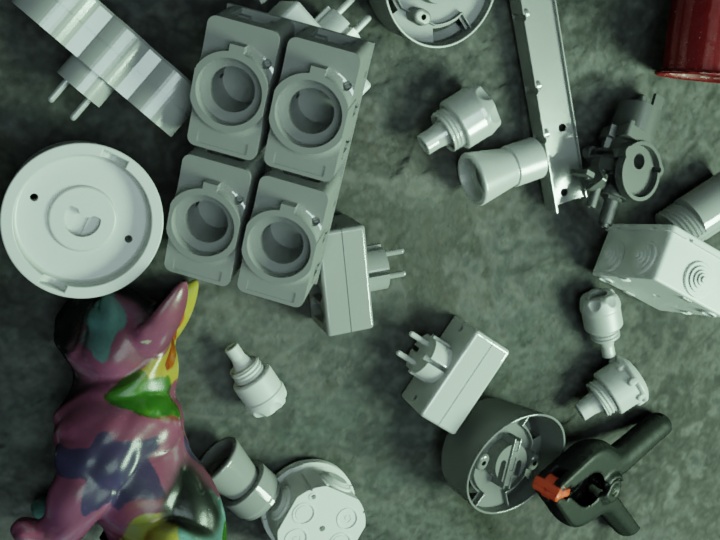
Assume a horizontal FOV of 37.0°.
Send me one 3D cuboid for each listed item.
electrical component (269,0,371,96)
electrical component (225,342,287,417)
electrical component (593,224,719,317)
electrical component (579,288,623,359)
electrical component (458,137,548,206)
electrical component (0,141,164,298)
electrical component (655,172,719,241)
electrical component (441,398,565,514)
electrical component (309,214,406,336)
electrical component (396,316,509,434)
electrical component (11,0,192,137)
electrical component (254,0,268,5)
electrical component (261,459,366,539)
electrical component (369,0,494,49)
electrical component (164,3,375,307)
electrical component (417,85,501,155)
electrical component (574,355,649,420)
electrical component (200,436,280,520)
[{"bbox_3d":[-0.025,-0.167,0.789,0.075,0.047,0.083,-46,113,-4],"label":"electrical component"},{"bbox_3d":[-0.085,0.084,0.842,0.035,0.035,0.061,-34,110,-8],"label":"electrical component"},{"bbox_3d":[0.258,0.001,0.905,0.100,0.100,0.048,26,82,-23],"label":"electrical component"},{"bbox_3d":[0.212,0.048,0.936,0.035,0.035,0.061,-20,112,-13],"label":"electrical component"},{"bbox_3d":[0.117,-0.082,0.865,0.065,0.044,0.044,-20,110,-18],"label":"electrical component"},{"bbox_3d":[-0.197,-0.040,0.756,0.108,0.060,0.108,-5,106,-18],"label":"electrical component"},{"bbox_3d":[0.294,-0.048,0.934,0.081,0.043,0.043,-32,112,-9],"label":"electrical component"},{"bbox_3d":[0.121,0.158,0.913,0.099,0.064,0.099,-10,109,-31],"label":"electrical component"},{"bbox_3d":[0.000,0.000,0.842,0.076,0.047,0.083,-10,107,-16],"label":"electrical component"},{"bbox_3d":[0.064,0.077,0.885,0.076,0.047,0.083,33,92,-23],"label":"electrical component"},{"bbox_3d":[-0.182,-0.137,0.739,0.138,0.052,0.073,41,89,-23],"label":"electrical component"},{"bbox_3d":[-0.069,-0.235,0.751,0.057,0.058,0.078,-36,113,-4],"label":"electrical component"},{"bbox_3d":[-0.038,0.200,0.880,0.080,0.051,0.080,-5,106,-18],"label":"electrical component"},{"bbox_3d":[0.054,-0.215,0.794,0.099,0.064,0.099,-5,106,-18],"label":"electrical component"},{"bbox_3d":[-0.066,-0.077,0.749,0.105,0.060,0.186,16,113,4],"label":"electrical component"},{"bbox_3d":[0.075,-0.113,0.840,0.062,0.043,0.043,-32,112,-7],"label":"electrical component"},{"bbox_3d":[0.219,0.109,0.950,0.062,0.048,0.048,-33,112,-1],"label":"electrical component"},{"bbox_3d":[-0.097,0.166,0.854,0.045,0.045,0.055,-45,114,-4],"label":"electrical component"}]
